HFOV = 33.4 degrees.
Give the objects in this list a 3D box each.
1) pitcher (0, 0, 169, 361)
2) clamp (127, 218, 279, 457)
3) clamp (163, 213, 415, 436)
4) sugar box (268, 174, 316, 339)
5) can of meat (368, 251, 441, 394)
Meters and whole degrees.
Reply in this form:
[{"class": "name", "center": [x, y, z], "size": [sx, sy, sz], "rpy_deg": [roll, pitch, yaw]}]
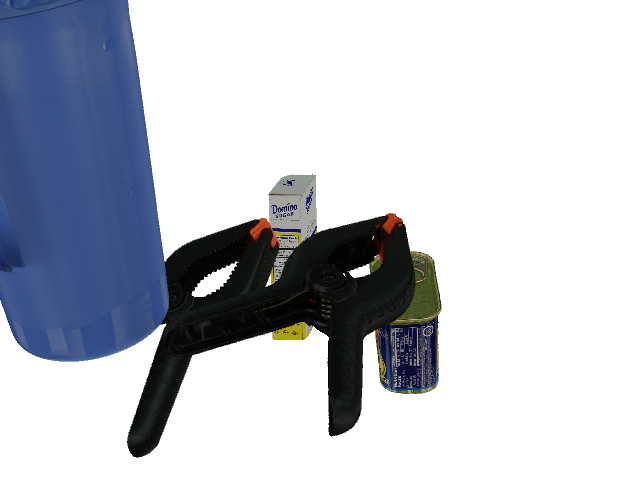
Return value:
[{"class": "pitcher", "center": [-0.174, -0.043, 0.669], "size": [0.149, 0.243, 0.145], "rpy_deg": [-11, 28, -7]}, {"class": "clamp", "center": [-0.122, 0.055, 0.854], "size": [0.165, 0.209, 0.036], "rpy_deg": [29, -23, 35]}, {"class": "clamp", "center": [0.009, 0.042, 0.610], "size": [0.120, 0.039, 0.171], "rpy_deg": [34, 50, 26]}, {"class": "sugar box", "center": [-0.031, 0.019, 1.239], "size": [0.048, 0.176, 0.093], "rpy_deg": [0, 17, 10]}, {"class": "can of meat", "center": [0.074, 0.072, 0.934], "size": [0.057, 0.084, 0.102], "rpy_deg": [-4, 32, 2]}]
